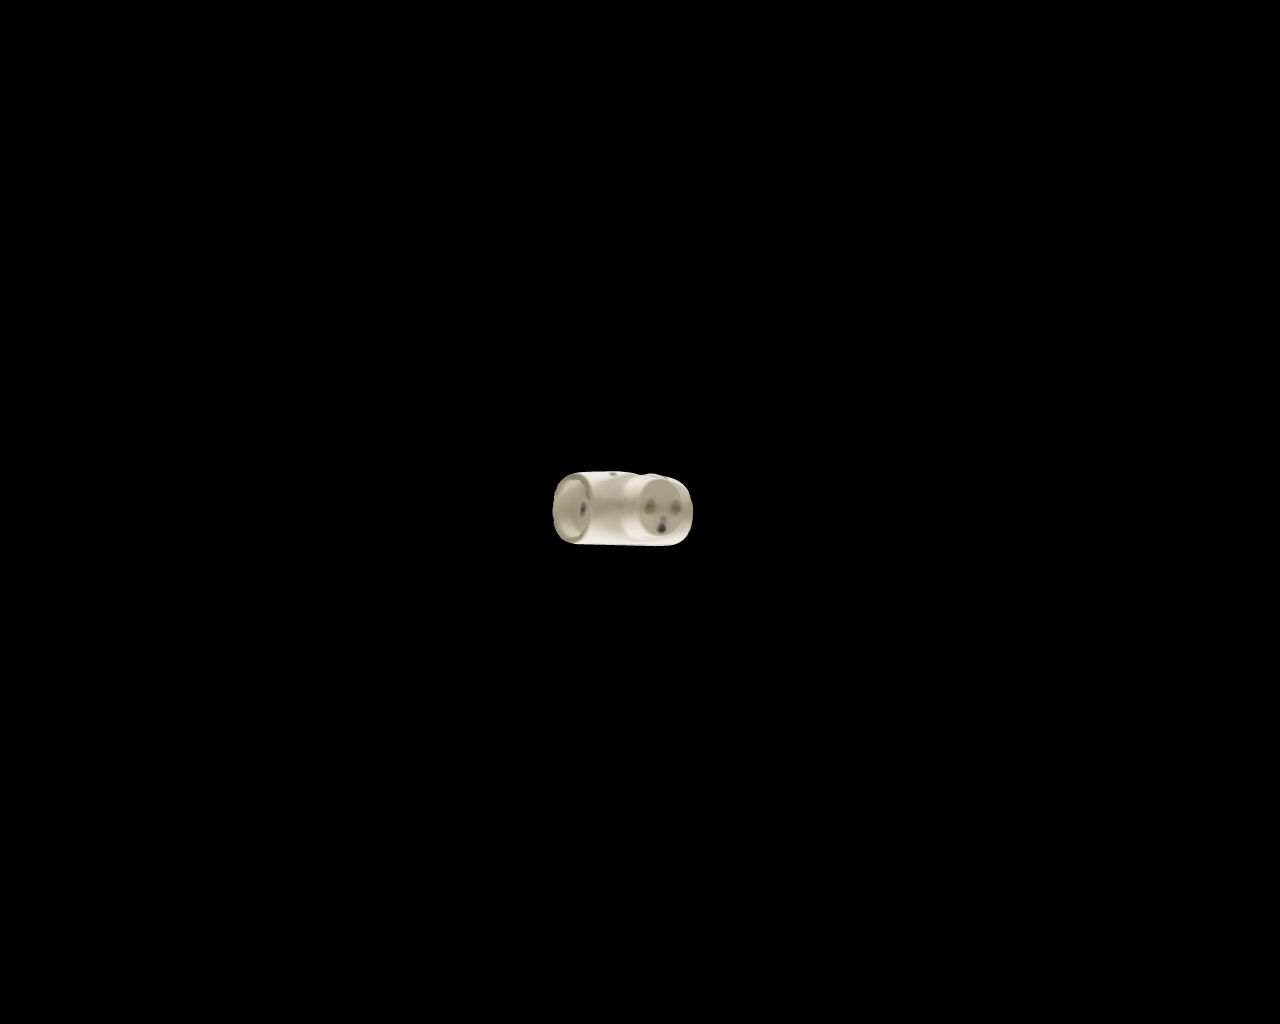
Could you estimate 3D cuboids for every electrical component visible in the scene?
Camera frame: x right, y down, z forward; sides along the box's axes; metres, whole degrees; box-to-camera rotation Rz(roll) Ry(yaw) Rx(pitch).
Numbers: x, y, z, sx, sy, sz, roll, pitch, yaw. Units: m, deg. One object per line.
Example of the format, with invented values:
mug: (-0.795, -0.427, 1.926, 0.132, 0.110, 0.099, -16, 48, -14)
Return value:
electrical component: (0.001, -0.003, 0.650, 0.077, 0.043, 0.079, 3, -5, -37)
